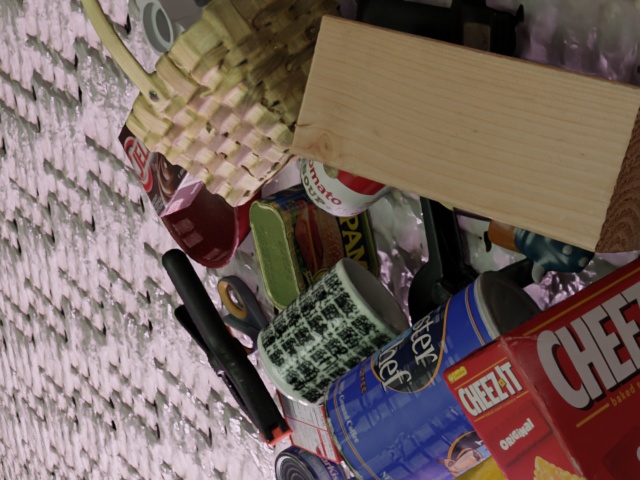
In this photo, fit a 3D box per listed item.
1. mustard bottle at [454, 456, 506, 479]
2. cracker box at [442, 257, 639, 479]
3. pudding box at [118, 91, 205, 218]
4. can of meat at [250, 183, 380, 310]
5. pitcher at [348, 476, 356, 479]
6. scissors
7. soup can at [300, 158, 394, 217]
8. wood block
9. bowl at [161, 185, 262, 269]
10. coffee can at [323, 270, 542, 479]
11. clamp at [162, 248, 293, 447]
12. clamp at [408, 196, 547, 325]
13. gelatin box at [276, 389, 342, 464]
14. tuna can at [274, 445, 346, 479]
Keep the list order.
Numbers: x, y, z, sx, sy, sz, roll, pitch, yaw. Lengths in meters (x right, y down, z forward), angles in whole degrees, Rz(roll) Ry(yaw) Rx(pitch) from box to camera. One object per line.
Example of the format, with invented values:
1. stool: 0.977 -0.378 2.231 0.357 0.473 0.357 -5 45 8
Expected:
1. mustard bottle: 0.076 0.137 0.844 0.192 0.096 0.058 31 133 42
2. cracker box: 0.196 0.125 0.607 0.214 0.163 0.072 59 144 11
3. pudding box: -0.136 -0.084 0.958 0.090 0.039 0.114 60 147 10
4. can of meat: -0.006 0.001 0.888 0.058 0.083 0.102 9 117 53
5. pitcher: 0.031 0.267 0.853 0.145 0.242 0.149 42 140 33
6. scissors: -0.048 0.085 1.062 0.202 0.016 0.096 4 112 54
7. soup can: 0.034 -0.065 0.804 0.068 0.068 0.102 62 150 6
8. wood block: 0.097 -0.066 0.638 0.206 0.090 0.091 20 103 33
9. bowl: -0.104 -0.057 1.017 0.162 0.055 0.162 32 134 41
10. coffee can: 0.087 0.101 0.714 0.140 0.102 0.103 -38 75 24
11. clamp: -0.097 0.118 1.086 0.210 0.036 0.165 56 165 12
12. clamp: 0.111 0.038 0.789 0.120 0.039 0.171 43 143 41
13. gelatin box: -0.003 0.170 1.037 0.089 0.030 0.073 6 114 57
14. tuna can: -0.009 0.247 1.089 0.086 0.033 0.086 33 134 41
